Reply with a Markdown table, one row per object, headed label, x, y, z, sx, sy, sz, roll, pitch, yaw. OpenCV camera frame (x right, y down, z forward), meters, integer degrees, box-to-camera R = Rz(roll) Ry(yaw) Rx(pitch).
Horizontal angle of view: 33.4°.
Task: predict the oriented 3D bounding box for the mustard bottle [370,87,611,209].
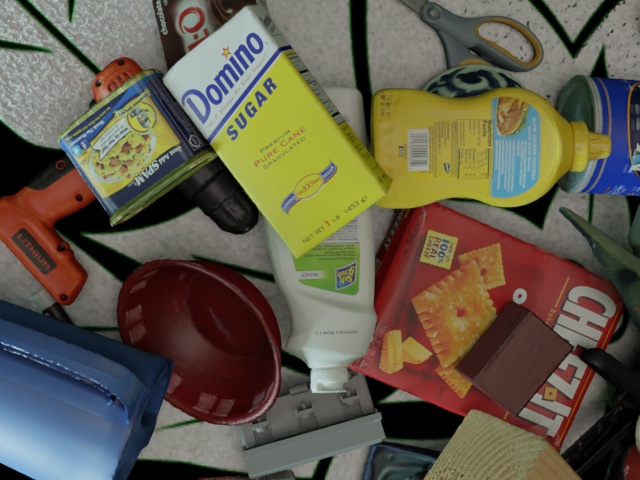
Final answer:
| label | x | y | z | sx | sy | sz | roll | pitch | yaw |
| --- | --- | --- | --- | --- | --- | --- | --- | --- | --- |
| mustard bottle | 0.137 | -0.075 | 0.859 | 0.191 | 0.058 | 0.096 | -1 | 97 | 0 |

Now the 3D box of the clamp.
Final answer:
| label | x | y | z | sx | sy | sz | roll | pitch | yaw |
| --- | --- | --- | --- | --- | --- | --- | --- | --- | --- |
| clamp | 0.275 | 0.154 | 0.955 | 0.171 | 0.039 | 0.120 | 6 | 111 | -36 |

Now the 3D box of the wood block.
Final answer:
| label | x | y | z | sx | sy | sz | roll | pitch | yaw |
| --- | --- | --- | --- | --- | --- | --- | --- | --- | --- |
| wood block | 0.188 | 0.246 | 0.916 | 0.090 | 0.091 | 0.206 | -53 | 123 | -15 |

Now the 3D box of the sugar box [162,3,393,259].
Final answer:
| label | x | y | z | sx | sy | sz | roll | pitch | yaw |
| --- | --- | --- | --- | --- | --- | --- | --- | --- | --- |
| sugar box | -0.033 | -0.084 | 0.822 | 0.093 | 0.048 | 0.176 | -37 | 96 | 17 |

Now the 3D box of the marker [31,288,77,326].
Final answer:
| label | x | y | z | sx | sy | sz | roll | pitch | yaw |
| --- | --- | --- | --- | --- | --- | --- | --- | --- | --- |
| marker | -0.209 | 0.094 | 0.932 | 0.020 | 0.020 | 0.121 | -34 | 99 | -3 |

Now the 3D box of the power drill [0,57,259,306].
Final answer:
| label | x | y | z | sx | sy | sz | roll | pitch | yaw |
| --- | --- | --- | --- | --- | --- | --- | --- | --- | --- |
| power drill | -0.169 | -0.032 | 0.906 | 0.187 | 0.057 | 0.184 | -42 | 95 | -4 |

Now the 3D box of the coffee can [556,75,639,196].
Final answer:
| label | x | y | z | sx | sy | sz | roll | pitch | yaw |
| --- | --- | --- | --- | --- | --- | --- | --- | --- | --- |
| coffee can | 0.286 | -0.088 | 0.931 | 0.140 | 0.103 | 0.103 | 3 | 95 | -8 |

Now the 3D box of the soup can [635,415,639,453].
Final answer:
| label | x | y | z | sx | sy | sz | roll | pitch | yaw |
| --- | --- | --- | --- | --- | --- | --- | --- | --- | --- |
| soup can | 0.333 | 0.175 | 0.934 | 0.102 | 0.069 | 0.068 | 15 | 94 | -37 |

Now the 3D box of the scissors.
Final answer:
| label | x | y | z | sx | sy | sz | roll | pitch | yaw |
| --- | --- | --- | --- | --- | --- | --- | --- | --- | --- |
| scissors | 0.099 | -0.179 | 0.943 | 0.201 | 0.016 | 0.096 | 18 | 94 | -8 |

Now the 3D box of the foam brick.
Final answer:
| label | x | y | z | sx | sy | sz | roll | pitch | yaw |
| --- | --- | --- | --- | --- | --- | --- | --- | --- | --- |
| foam brick | 0.161 | 0.099 | 0.888 | 0.051 | 0.053 | 0.078 | 40 | 90 | -11 |

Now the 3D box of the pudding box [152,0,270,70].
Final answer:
| label | x | y | z | sx | sy | sz | roll | pitch | yaw |
| --- | --- | --- | --- | --- | --- | --- | --- | --- | --- |
| pudding box | -0.082 | -0.161 | 0.879 | 0.090 | 0.039 | 0.113 | -20 | 70 | 15 |

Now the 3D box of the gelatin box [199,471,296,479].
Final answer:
| label | x | y | z | sx | sy | sz | roll | pitch | yaw |
| --- | --- | --- | --- | --- | --- | --- | --- | --- | --- |
| gelatin box | -0.065 | 0.250 | 0.961 | 0.089 | 0.030 | 0.073 | -4 | 98 | -6 |

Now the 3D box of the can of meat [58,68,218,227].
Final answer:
| label | x | y | z | sx | sy | sz | roll | pitch | yaw |
| --- | --- | --- | --- | --- | --- | --- | --- | --- | --- |
| can of meat | -0.144 | -0.074 | 0.841 | 0.102 | 0.057 | 0.084 | -34 | 93 | 13 |

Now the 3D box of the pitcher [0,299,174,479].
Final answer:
| label | x | y | z | sx | sy | sz | roll | pitch | yaw |
| --- | --- | --- | --- | --- | --- | --- | --- | --- | --- |
| pitcher | -0.248 | 0.110 | 0.857 | 0.243 | 0.145 | 0.149 | 22 | 105 | 1 |

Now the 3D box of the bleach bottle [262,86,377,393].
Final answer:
| label | x | y | z | sx | sy | sz | roll | pitch | yaw |
| --- | --- | --- | --- | --- | --- | --- | --- | --- | --- |
| bleach bottle | -0.006 | 0.001 | 0.891 | 0.102 | 0.068 | 0.251 | -2 | 81 | -1 |

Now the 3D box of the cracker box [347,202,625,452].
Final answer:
| label | x | y | z | sx | sy | sz | roll | pitch | yaw |
| --- | --- | --- | --- | --- | --- | --- | --- | --- | --- |
| cracker box | 0.143 | 0.073 | 0.946 | 0.213 | 0.072 | 0.164 | 24 | 93 | -9 |

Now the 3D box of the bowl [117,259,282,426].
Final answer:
| label | x | y | z | sx | sy | sz | roll | pitch | yaw |
| --- | --- | --- | --- | --- | --- | --- | --- | --- | --- |
| bowl | -0.091 | 0.076 | 0.903 | 0.162 | 0.055 | 0.162 | 15 | 123 | 23 |
